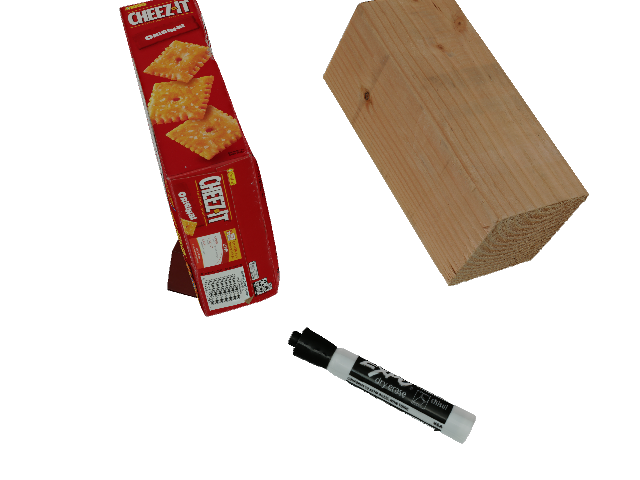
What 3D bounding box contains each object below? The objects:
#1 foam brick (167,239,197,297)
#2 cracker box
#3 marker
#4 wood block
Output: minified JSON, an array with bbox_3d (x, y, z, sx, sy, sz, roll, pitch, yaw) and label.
[{"bbox_3d":[-0.113,0.028,1.105,0.078,0.051,0.053,16,32,4],"label":"foam brick"},{"bbox_3d":[-0.097,-0.073,0.868,0.072,0.214,0.164,-15,-41,-6],"label":"cracker box"},{"bbox_3d":[0.036,0.086,0.643,0.121,0.020,0.020,27,3,7],"label":"marker"},{"bbox_3d":[0.097,-0.082,0.814,0.090,0.206,0.091,-15,-26,-30],"label":"wood block"}]
